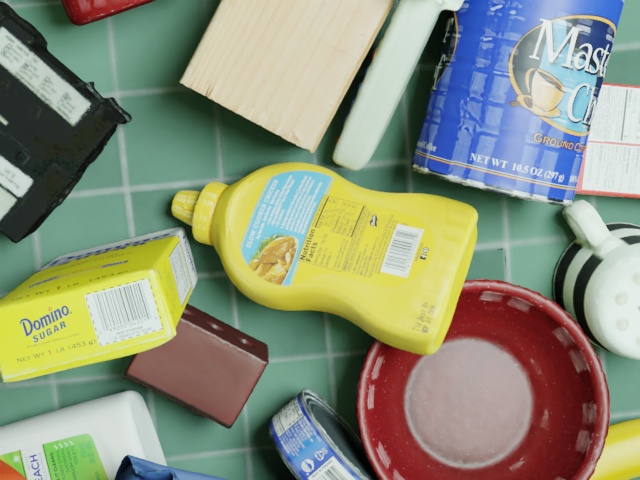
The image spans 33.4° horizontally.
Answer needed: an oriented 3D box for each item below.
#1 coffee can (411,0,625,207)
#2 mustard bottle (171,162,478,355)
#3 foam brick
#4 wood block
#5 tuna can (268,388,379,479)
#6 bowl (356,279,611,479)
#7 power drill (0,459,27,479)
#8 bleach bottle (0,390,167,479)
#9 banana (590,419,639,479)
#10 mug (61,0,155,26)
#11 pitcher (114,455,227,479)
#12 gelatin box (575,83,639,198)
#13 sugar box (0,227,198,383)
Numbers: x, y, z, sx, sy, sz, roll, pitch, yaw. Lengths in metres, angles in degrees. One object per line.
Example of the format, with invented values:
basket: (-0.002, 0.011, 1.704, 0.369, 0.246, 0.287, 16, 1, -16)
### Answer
coffee can: (0.122, -0.100, 0.655, 0.102, 0.103, 0.140, 12, 98, -4)
mustard bottle: (-0.004, 0.001, 0.670, 0.192, 0.058, 0.096, 16, 69, 15)
foam brick: (-0.080, 0.078, 0.698, 0.078, 0.053, 0.051, 28, 96, -7)
wood block: (0.005, -0.165, 0.647, 0.091, 0.090, 0.206, 28, 96, -5)
tuna can: (0.005, 0.139, 0.694, 0.034, 0.086, 0.086, -42, 98, 5)
bowl: (0.102, 0.108, 0.698, 0.162, 0.055, 0.162, 0, 84, -2)
power drill: (-0.263, 0.103, 0.661, 0.184, 0.057, 0.188, -42, 69, -2)
bleach bottle: (-0.226, 0.182, 0.699, 0.251, 0.068, 0.102, -18, 89, 1)
banana: (0.202, 0.161, 0.727, 0.197, 0.037, 0.069, -12, 89, -2)
mug: (-0.117, -0.184, 0.648, 0.117, 0.093, 0.081, -29, 107, -35)
pitcher: (-0.017, 0.219, 0.625, 0.242, 0.149, 0.145, 14, 77, -13)
gelatin box: (0.208, -0.064, 0.701, 0.089, 0.030, 0.073, 5, 97, -2)
sugar box: (-0.126, 0.031, 0.627, 0.093, 0.176, 0.048, -14, 101, -1)
